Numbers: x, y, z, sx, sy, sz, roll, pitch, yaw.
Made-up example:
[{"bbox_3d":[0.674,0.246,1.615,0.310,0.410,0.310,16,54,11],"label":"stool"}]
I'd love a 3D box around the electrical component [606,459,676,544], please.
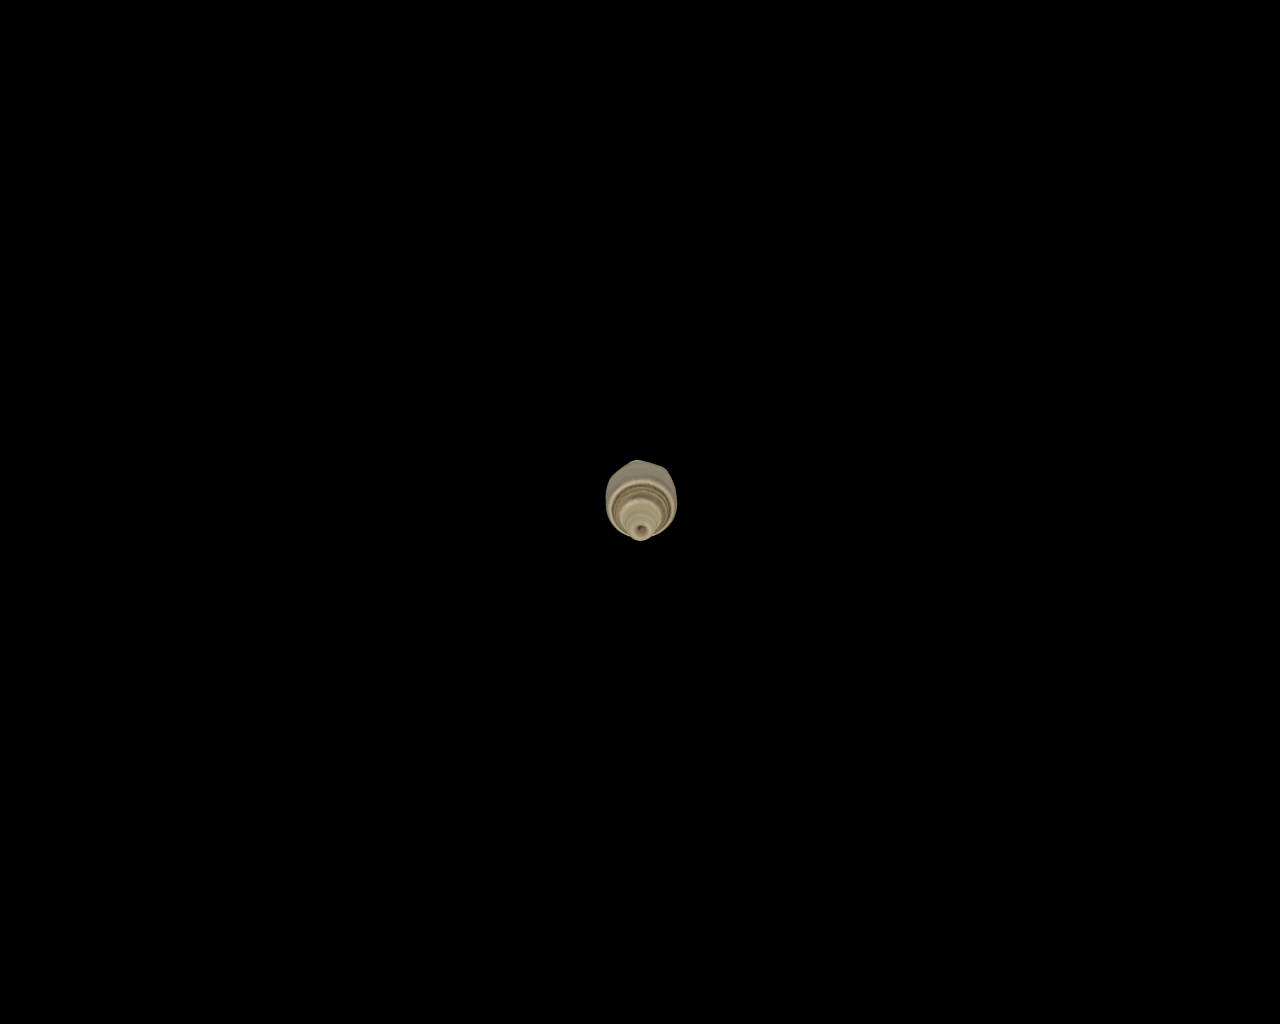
[{"bbox_3d":[0.001,-0.003,0.650,0.043,0.043,0.062,0,27,0],"label":"electrical component"}]
